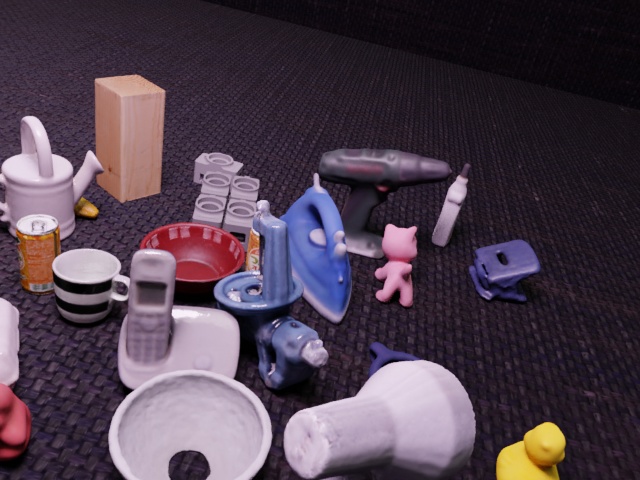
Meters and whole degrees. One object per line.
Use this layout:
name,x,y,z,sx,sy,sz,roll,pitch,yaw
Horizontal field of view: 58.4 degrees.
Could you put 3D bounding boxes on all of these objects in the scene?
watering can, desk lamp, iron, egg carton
watering can,-0.436,-0.102,0.903,0.100,0.194,0.173,26,34,20
desk lamp,0.029,0.224,0.546,0.204,0.213,0.117,-11,39,-34
iron,0.009,0.003,0.956,0.119,0.141,0.257,1,34,-20
egg carton,-0.409,0.129,0.666,0.107,0.069,0.150,-4,36,-26

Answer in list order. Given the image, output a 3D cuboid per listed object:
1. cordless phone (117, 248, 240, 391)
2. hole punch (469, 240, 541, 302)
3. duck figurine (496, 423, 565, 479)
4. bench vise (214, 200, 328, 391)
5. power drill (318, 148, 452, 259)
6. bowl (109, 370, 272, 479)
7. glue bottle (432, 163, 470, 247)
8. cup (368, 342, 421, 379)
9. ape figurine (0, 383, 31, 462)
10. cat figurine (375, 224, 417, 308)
cordless phone,-0.168,0.097,0.698,0.148,0.185,0.094,3,33,-16
hole punch,0.337,0.052,1.054,0.101,0.091,0.108,8,32,-9
duck figurine,0.263,0.265,0.693,0.077,0.086,0.105,29,35,24
bench vise,-0.049,0.069,0.754,0.206,0.220,0.122,28,35,23
power drill,0.102,-0.074,1.050,0.229,0.208,0.075,14,32,1
bowl,-0.138,0.224,0.614,0.167,0.075,0.167,10,32,-6
glue bottle,0.268,-0.074,1.148,0.037,0.173,0.078,19,32,10
cup,0.089,0.196,0.726,0.092,0.095,0.117,-8,38,-31
ape figurine,-0.334,0.184,0.587,0.077,0.092,0.076,25,33,18
cat figurine,0.138,0.032,0.983,0.067,0.118,0.127,9,32,-6
